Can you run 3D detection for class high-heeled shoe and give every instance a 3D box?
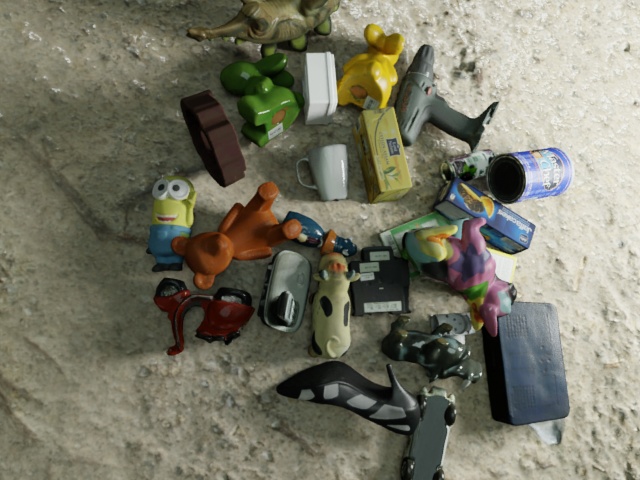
[{"bbox_3d":[0.053,0.300,0.979,0.249,0.086,0.145,-12,104,15],"label":"high-heeled shoe"}]

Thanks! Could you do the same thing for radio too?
[{"bbox_3d":[0.397,0.233,1.043,0.131,0.073,0.229,-2,80,-10],"label":"radio"}]

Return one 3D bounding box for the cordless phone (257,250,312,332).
[{"bbox_3d":[-0.061,0.084,0.949,0.089,0.184,0.146,12,77,-1],"label":"cordless phone"}]

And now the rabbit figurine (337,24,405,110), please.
[{"bbox_3d":[0.109,-0.362,1.099,0.122,0.162,0.173,24,58,9],"label":"rabbit figurine"}]

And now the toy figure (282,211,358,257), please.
[{"bbox_3d":[-0.001,-0.005,1.040,0.154,0.057,0.064,28,63,-1],"label":"toy figure"}]

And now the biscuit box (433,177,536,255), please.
[{"bbox_3d":[0.334,-0.046,1.087,0.203,0.059,0.063,30,68,-8],"label":"biscuit box"}]

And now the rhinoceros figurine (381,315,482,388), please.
[{"bbox_3d":[0.209,0.214,1.002,0.190,0.073,0.112,17,114,6],"label":"rhinoceros figurine"}]

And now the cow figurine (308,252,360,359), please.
[{"bbox_3d":[0.020,0.119,0.983,0.085,0.127,0.195,3,80,-11],"label":"cow figurine"}]

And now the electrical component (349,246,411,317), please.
[{"bbox_3d":[0.114,0.079,1.032,0.115,0.058,0.134,-1,82,-3],"label":"electrical component"}]

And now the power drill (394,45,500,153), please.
[{"bbox_3d":[0.260,-0.284,1.113,0.207,0.086,0.232,26,79,7],"label":"power drill"}]

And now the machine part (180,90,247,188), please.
[{"bbox_3d":[-0.195,-0.185,0.991,0.056,0.179,0.179,-26,83,-16],"label":"machine part"}]

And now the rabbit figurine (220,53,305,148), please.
[{"bbox_3d":[-0.122,-0.300,1.058,0.159,0.121,0.170,-40,72,-7],"label":"rabbit figurine"}]

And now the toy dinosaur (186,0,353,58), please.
[{"bbox_3d":[-0.037,-0.461,1.059,0.471,0.198,0.105,-22,82,-12],"label":"toy dinosaur"}]

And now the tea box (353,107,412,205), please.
[{"bbox_3d":[0.122,-0.166,1.073,0.068,0.098,0.169,-11,81,-10],"label":"tea box"}]

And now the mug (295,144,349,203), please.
[{"bbox_3d":[0.010,-0.127,1.058,0.110,0.081,0.107,-10,89,-13],"label":"mug"}]

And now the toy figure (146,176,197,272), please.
[{"bbox_3d":[-0.277,-0.030,0.995,0.082,0.089,0.180,3,86,-22],"label":"toy figure"}]

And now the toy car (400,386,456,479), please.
[{"bbox_3d":[0.199,0.372,0.993,0.074,0.056,0.201,15,75,1],"label":"toy car"}]

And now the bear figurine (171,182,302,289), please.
[{"bbox_3d":[-0.153,-0.006,0.962,0.196,0.132,0.120,-28,86,-39],"label":"bear figurine"}]

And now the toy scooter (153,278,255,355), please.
[{"bbox_3d":[-0.214,0.146,0.969,0.184,0.075,0.135,9,76,-3],"label":"toy scooter"}]

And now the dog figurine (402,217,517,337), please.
[{"bbox_3d":[0.258,0.072,0.984,0.192,0.108,0.219,-13,89,-11],"label":"dog figurine"}]
